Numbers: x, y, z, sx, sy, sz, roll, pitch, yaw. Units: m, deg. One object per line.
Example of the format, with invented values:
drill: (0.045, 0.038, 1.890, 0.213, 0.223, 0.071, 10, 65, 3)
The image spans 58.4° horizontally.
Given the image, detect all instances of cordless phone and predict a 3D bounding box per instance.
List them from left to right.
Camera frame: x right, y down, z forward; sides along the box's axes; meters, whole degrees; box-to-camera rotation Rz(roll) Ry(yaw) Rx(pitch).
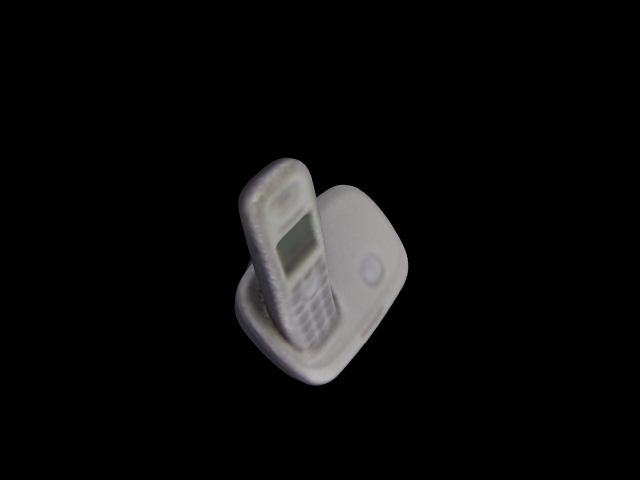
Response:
cordless phone: (0.004, 0.001, 0.400, 0.094, 0.185, 0.148, 27, 57, 20)
